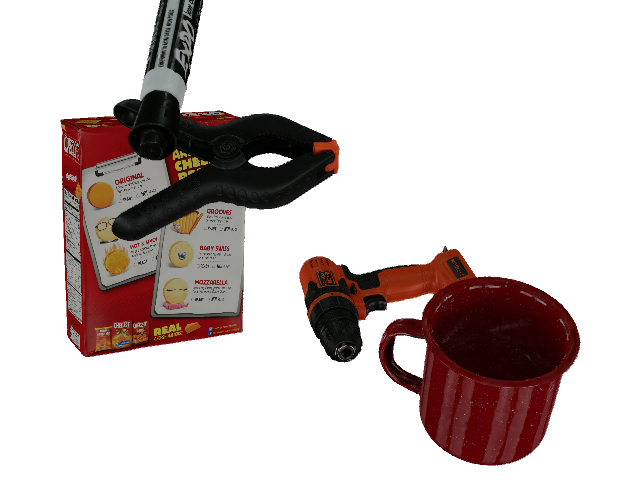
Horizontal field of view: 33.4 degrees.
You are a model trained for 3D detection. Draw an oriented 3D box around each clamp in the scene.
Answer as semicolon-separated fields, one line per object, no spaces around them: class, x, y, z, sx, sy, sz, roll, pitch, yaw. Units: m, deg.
clamp;-0.075;-0.065;0.784;0.171;0.120;0.039;-10;-26;-11

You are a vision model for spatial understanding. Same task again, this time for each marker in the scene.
marker;-0.062;-0.076;0.443;0.020;0.121;0.020;1;-45;1

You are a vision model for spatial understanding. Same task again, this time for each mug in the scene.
mug;0.092;0.080;0.655;0.117;0.081;0.093;11;40;10

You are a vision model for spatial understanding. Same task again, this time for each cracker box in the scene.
cracker box;-0.156;-0.010;1.007;0.163;0.214;0.072;-7;18;-29

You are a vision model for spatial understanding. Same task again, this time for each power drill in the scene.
power drill;0.077;0.066;1.157;0.187;0.057;0.184;-5;28;-9
